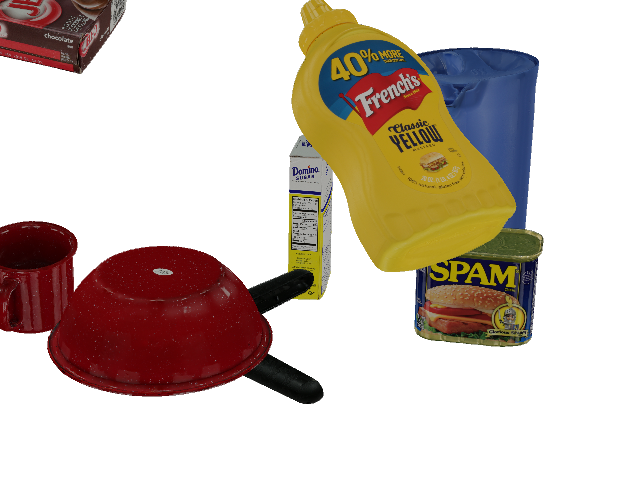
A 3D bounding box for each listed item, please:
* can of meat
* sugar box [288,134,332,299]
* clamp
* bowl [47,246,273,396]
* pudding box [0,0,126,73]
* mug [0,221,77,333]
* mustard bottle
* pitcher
[{"bbox_3d":[0.126,0.037,0.869,0.102,0.084,0.057,5,23,12],"label":"can of meat"},{"bbox_3d":[-0.012,-0.028,1.240,0.048,0.176,0.093,2,22,8],"label":"sugar box"},{"bbox_3d":[-0.096,0.088,0.950,0.209,0.036,0.164,-3,37,-10],"label":"clamp"},{"bbox_3d":[-0.114,0.047,0.763,0.162,0.055,0.162,2,23,-1],"label":"bowl"},{"bbox_3d":[-0.206,-0.176,0.816,0.090,0.039,0.113,14,37,2],"label":"pudding box"},{"bbox_3d":[-0.290,0.045,1.056,0.093,0.081,0.117,9,32,5],"label":"mug"},{"bbox_3d":[0.036,-0.076,0.668,0.096,0.192,0.058,-17,-25,-25],"label":"mustard bottle"},{"bbox_3d":[0.152,-0.070,1.076,0.149,0.243,0.145,-12,25,-21],"label":"pitcher"}]
